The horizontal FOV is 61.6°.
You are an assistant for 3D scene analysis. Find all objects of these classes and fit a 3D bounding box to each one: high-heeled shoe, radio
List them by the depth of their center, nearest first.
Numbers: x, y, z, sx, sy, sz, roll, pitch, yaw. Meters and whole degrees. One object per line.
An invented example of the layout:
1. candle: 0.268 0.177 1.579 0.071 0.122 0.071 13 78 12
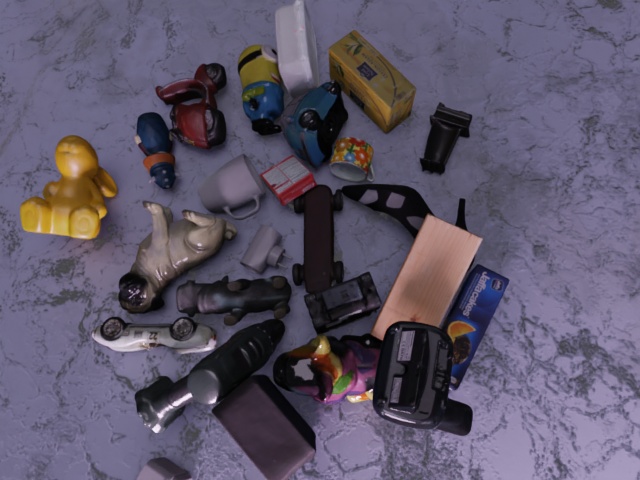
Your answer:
1. radio: -0.071 0.263 0.767 0.073 0.229 0.131 -41 80 -9
2. high-heeled shoe: 0.150 -0.018 0.941 0.249 0.086 0.145 11 104 23

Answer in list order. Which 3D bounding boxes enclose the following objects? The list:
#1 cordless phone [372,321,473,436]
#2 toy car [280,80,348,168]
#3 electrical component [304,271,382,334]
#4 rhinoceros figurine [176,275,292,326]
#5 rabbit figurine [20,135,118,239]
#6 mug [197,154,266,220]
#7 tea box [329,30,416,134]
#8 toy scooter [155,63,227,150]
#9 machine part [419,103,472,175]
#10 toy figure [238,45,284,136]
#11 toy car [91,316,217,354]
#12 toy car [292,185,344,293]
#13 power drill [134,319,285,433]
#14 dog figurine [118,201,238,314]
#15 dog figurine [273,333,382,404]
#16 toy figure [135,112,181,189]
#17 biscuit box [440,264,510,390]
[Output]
1. cordless phone: 0.171 0.207 0.784 0.184 0.089 0.146 27 66 -31
2. toy car: -0.019 -0.219 0.981 0.103 0.109 0.161 13 64 24
3. electrical component: 0.036 0.102 0.860 0.115 0.134 0.058 -21 74 -6
4. rhinoceros figurine: -0.140 0.090 0.887 0.190 0.112 0.073 -4 101 -12
5. rabbit figurine: -0.415 -0.091 0.929 0.122 0.162 0.173 4 95 6
6. mug: -0.157 -0.083 0.960 0.107 0.080 0.109 -26 78 7
7. tea box: 0.094 -0.292 0.999 0.068 0.098 0.170 -40 74 -10
8. toy scooter: -0.246 -0.251 1.014 0.135 0.075 0.184 -4 70 2
9. machine part: 0.229 -0.186 0.991 0.084 0.039 0.139 26 74 4
10. toy figure: -0.112 -0.287 1.016 0.089 0.082 0.180 -2 75 1
11. toy car: -0.273 0.159 0.886 0.202 0.073 0.056 -1 72 2
12. toy car: -0.002 -0.003 0.936 0.089 0.053 0.202 -4 69 7
13. power drill: -0.165 0.207 0.830 0.207 0.232 0.086 -26 91 15
14. dog figurine: -0.244 0.042 0.921 0.172 0.121 0.190 10 87 9
15. dog figurine: 0.033 0.188 0.790 0.192 0.219 0.108 -3 76 2
16. toy figure: -0.300 -0.161 0.997 0.064 0.057 0.154 -17 77 4
17. biscuit box: 0.236 0.141 0.876 0.063 0.059 0.202 28 76 10
